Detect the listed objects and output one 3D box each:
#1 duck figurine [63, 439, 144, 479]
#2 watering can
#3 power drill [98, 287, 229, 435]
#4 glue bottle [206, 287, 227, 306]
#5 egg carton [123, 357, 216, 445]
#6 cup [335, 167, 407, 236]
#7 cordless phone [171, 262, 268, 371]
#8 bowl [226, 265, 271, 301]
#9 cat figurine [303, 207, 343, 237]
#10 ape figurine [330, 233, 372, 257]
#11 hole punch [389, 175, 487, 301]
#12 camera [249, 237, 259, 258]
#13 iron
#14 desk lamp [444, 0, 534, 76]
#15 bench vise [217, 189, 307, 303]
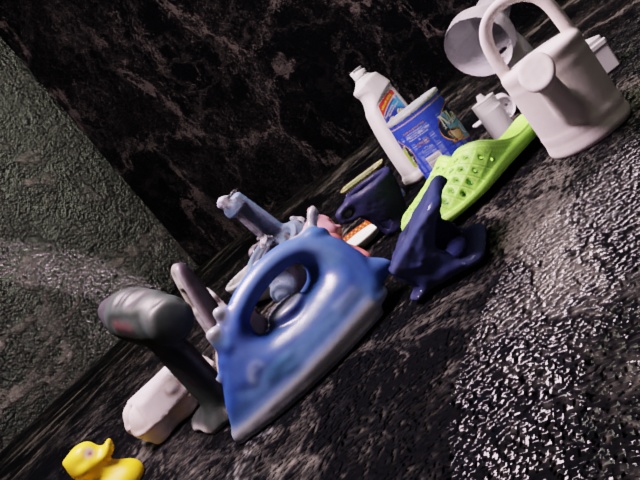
[{"bbox_3d":[-0.294,0.305,0.740,0.104,0.086,0.077,-40,9,-8],"label":"duck figurine"},{"bbox_3d":[0.262,-0.199,0.660,0.101,0.194,0.173,-37,9,11],"label":"watering can"},{"bbox_3d":[-0.191,0.144,0.728,0.076,0.208,0.229,-45,11,-32],"label":"power drill"},{"bbox_3d":[-0.170,0.112,0.918,0.037,0.173,0.078,-43,10,-26],"label":"glue bottle"},{"bbox_3d":[-0.224,0.235,0.860,0.150,0.069,0.107,-44,10,-30],"label":"egg carton"},{"bbox_3d":[0.091,-0.046,0.913,0.118,0.095,0.091,-41,9,-13],"label":"cup"},{"bbox_3d":[-0.144,0.107,0.798,0.094,0.185,0.147,-43,10,-26],"label":"cordless phone"},{"bbox_3d":[-0.108,0.074,1.180,0.167,0.075,0.167,-38,9,7],"label":"bowl"},{"bbox_3d":[0.008,0.003,0.923,0.067,0.118,0.128,-37,9,10],"label":"cat figurine"},{"bbox_3d":[0.033,0.032,0.767,0.077,0.092,0.076,-33,11,34],"label":"ape figurine"},{"bbox_3d":[0.115,-0.004,0.618,0.101,0.091,0.109,-35,10,25],"label":"hole punch"},{"bbox_3d":[-0.121,0.028,1.377,0.143,0.101,0.137,-33,11,33],"label":"camera"},{"bbox_3d":[-0.042,0.084,0.646,0.259,0.141,0.118,-43,10,-25],"label":"iron"},{"bbox_3d":[0.344,-0.355,1.050,0.204,0.213,0.117,-45,11,-35],"label":"desk lamp"},{"bbox_3d":[-0.093,-0.005,1.043,0.121,0.220,0.207,-37,9,11],"label":"bench vise"}]
